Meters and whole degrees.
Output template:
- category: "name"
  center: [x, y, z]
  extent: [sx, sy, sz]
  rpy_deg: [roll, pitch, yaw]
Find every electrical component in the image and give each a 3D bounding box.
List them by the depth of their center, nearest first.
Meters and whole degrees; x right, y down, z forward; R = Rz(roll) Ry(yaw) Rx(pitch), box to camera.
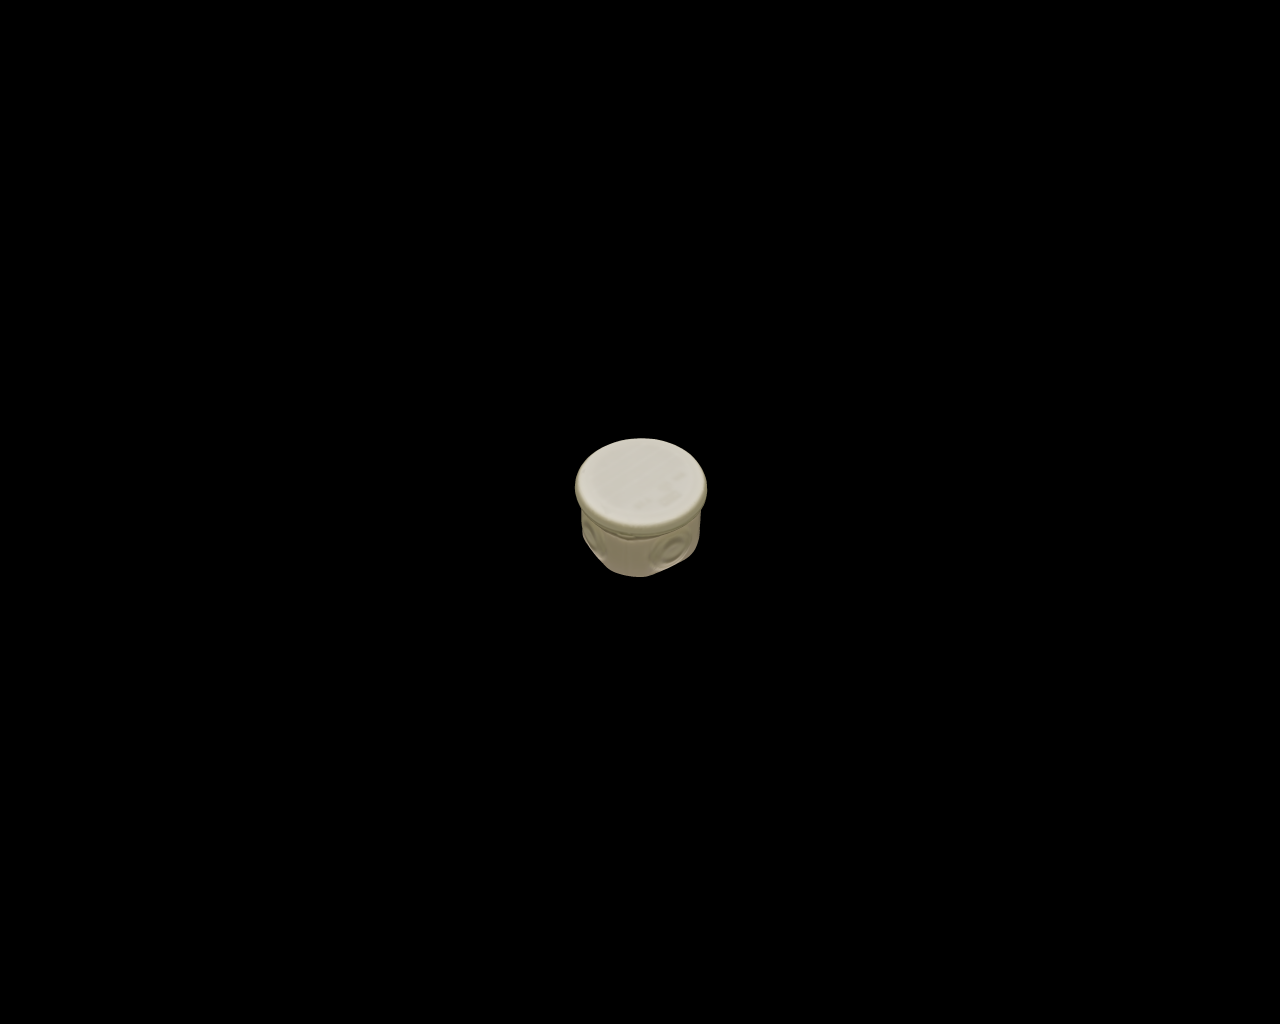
- category: "electrical component"
  center: [0.001, -0.003, 0.650]
  extent: [0.080, 0.080, 0.050]
  rpy_deg: [0, -45, 0]
